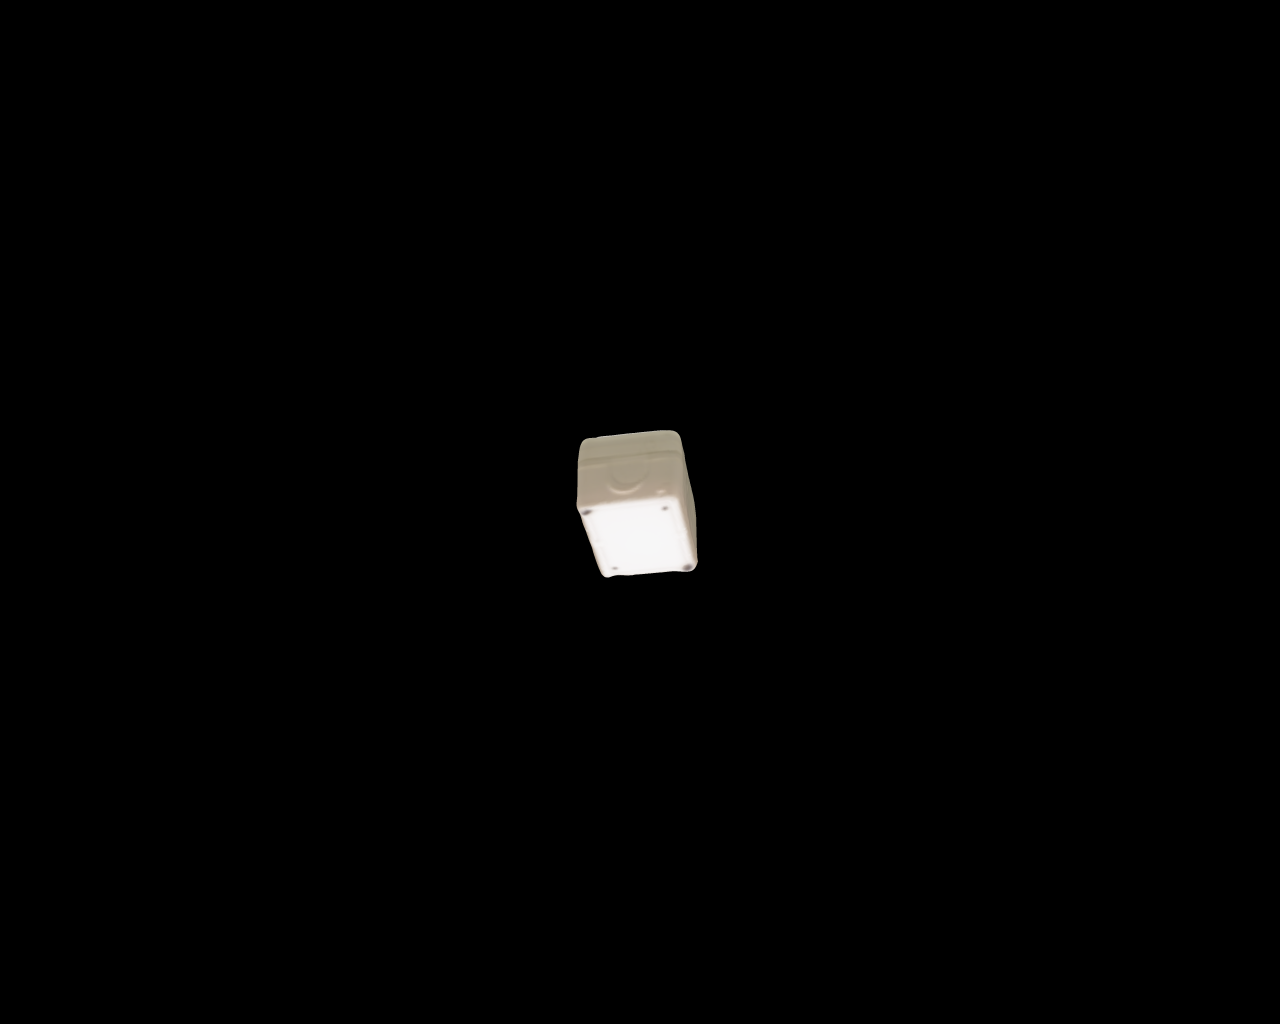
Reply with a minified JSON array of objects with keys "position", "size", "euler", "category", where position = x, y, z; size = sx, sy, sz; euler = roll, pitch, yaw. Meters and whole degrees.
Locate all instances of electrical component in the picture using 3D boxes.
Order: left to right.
[{"position":[0.001,-0.003,0.650],"size":[0.062,0.061,0.096],"euler":[-6,-36,8],"category":"electrical component"}]
